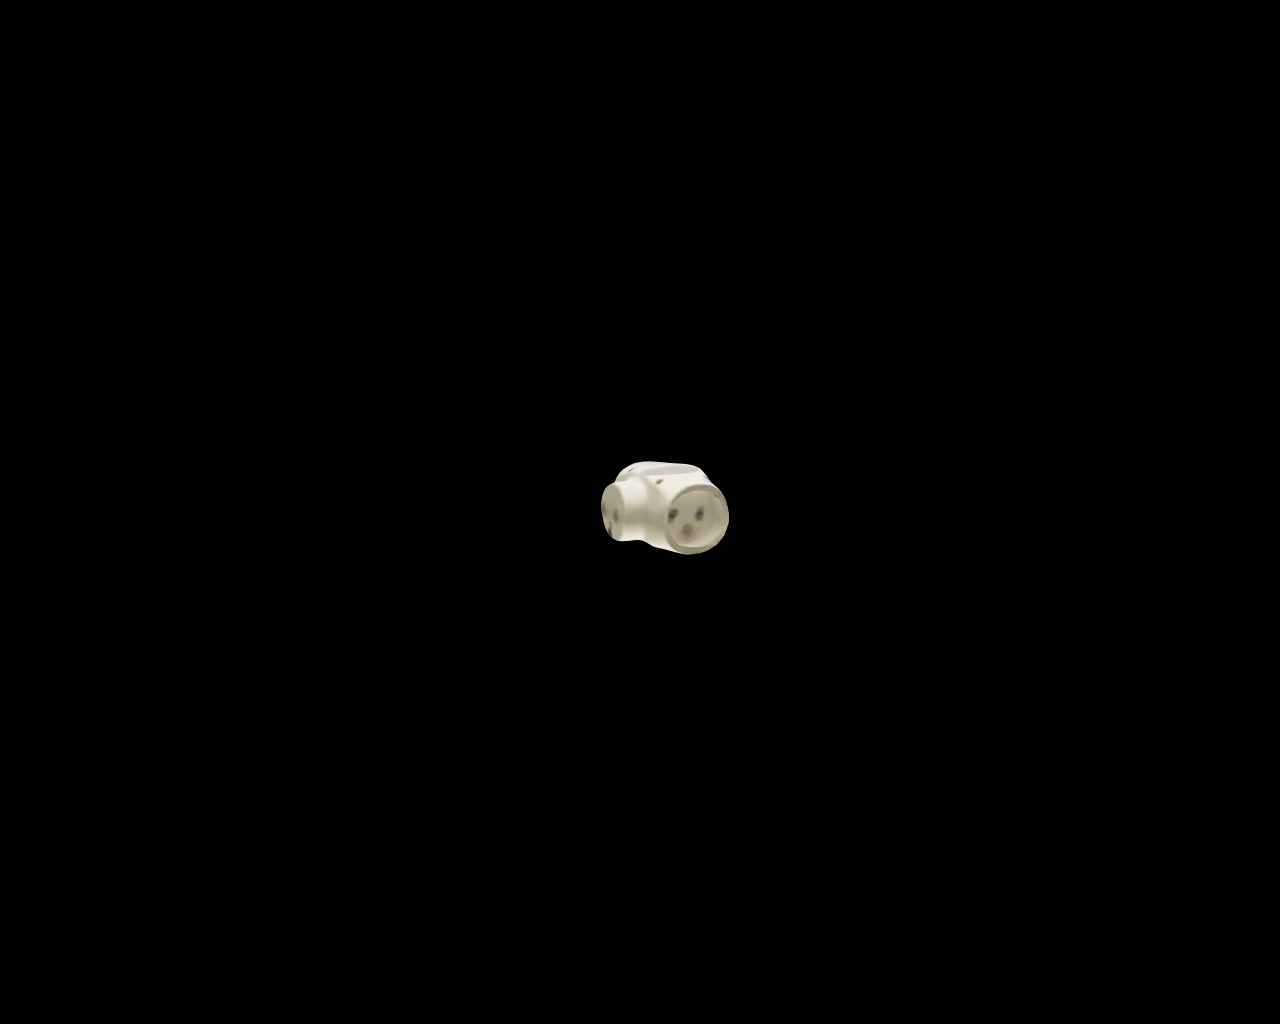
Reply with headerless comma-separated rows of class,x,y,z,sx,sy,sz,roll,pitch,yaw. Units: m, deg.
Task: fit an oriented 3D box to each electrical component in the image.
electrical component,0.001,-0.003,0.650,0.079,0.043,0.077,-6,15,-23
